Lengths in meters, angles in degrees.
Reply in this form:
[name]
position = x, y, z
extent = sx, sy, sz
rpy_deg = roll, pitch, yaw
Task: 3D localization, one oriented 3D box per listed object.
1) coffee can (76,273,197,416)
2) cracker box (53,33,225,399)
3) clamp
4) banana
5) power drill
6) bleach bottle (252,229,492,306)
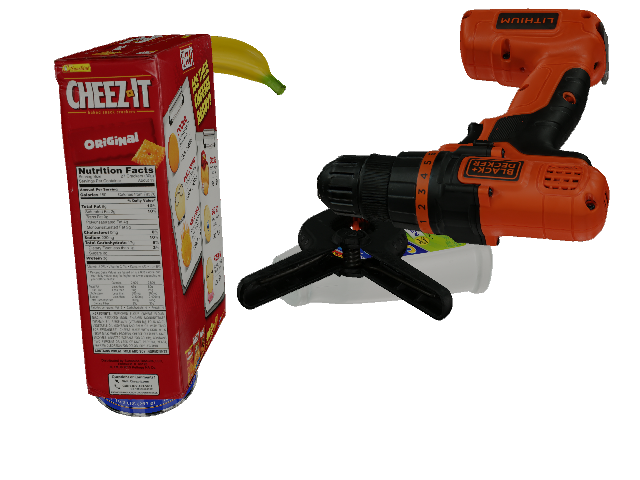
[coffee can]
position = -0.166, 0.077, 0.981
extent = 0.103, 0.140, 0.103
rpy_deg = 2, 39, -2
[cracker box]
position = -0.113, -0.023, 0.710
extent = 0.072, 0.214, 0.164
rpy_deg = -1, 15, 5
[clamp]
position = 0.035, 0.014, 0.891
extent = 0.164, 0.036, 0.209
rpy_deg = 7, 22, 10
[banana]
position = -0.130, -0.177, 1.080
extent = 0.197, 0.070, 0.037
rpy_deg = -7, -39, -30
[power drill]
position = 0.106, -0.077, 0.704
extent = 0.185, 0.187, 0.057
rpy_deg = 7, -39, 22
[bleach bottle]
position = 0.052, 0.031, 1.150
extent = 0.250, 0.068, 0.103
rpy_deg = -10, 31, -20
